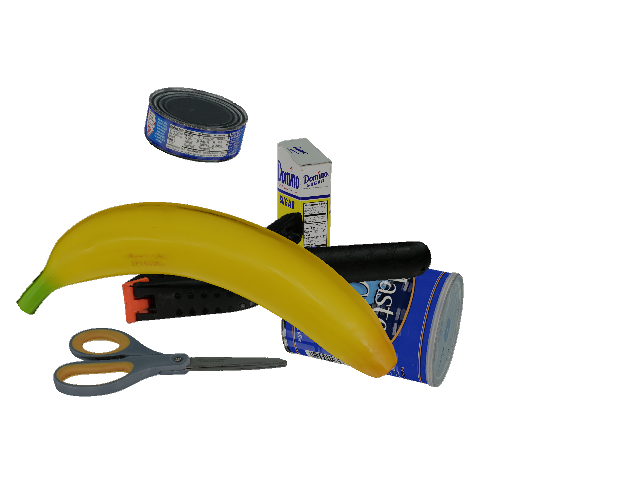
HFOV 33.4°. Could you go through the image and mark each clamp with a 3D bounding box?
[{"bbox_3d":[-0.038,0.020,0.751,0.209,0.036,0.165,-18,19,-41],"label":"clamp"}]

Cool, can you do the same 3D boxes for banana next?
[{"bbox_3d":[-0.053,0.019,0.550,0.198,0.070,0.037,10,13,3],"label":"banana"}]

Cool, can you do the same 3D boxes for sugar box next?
[{"bbox_3d":[-0.022,-0.026,1.290,0.048,0.176,0.093,-10,26,-17],"label":"sugar box"}]

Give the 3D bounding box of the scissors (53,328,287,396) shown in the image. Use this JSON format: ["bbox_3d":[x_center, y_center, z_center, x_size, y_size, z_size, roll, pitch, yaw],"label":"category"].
[{"bbox_3d":[-0.140,0.101,0.961,0.201,0.016,0.096,-8,33,-18],"label":"scissors"}]

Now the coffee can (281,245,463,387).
[{"bbox_3d":[0.048,0.067,0.961,0.140,0.103,0.102,11,3,18],"label":"coffee can"}]

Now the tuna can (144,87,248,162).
[{"bbox_3d":[-0.107,-0.099,0.917,0.086,0.034,0.086,12,26,-6],"label":"tuna can"}]
